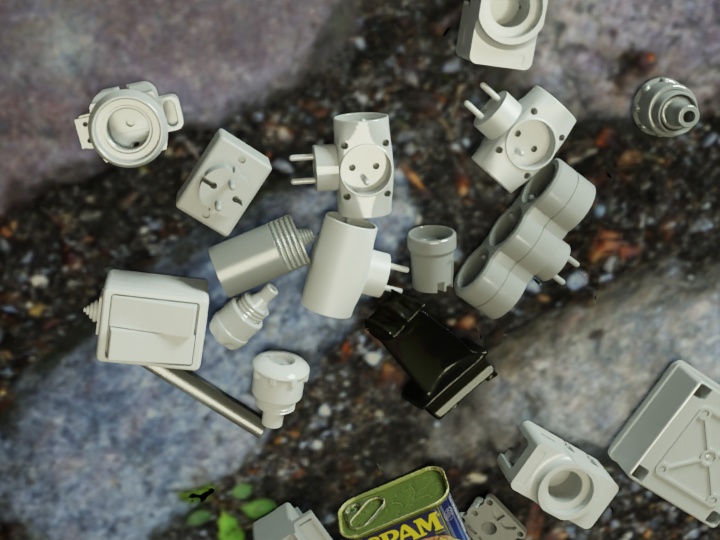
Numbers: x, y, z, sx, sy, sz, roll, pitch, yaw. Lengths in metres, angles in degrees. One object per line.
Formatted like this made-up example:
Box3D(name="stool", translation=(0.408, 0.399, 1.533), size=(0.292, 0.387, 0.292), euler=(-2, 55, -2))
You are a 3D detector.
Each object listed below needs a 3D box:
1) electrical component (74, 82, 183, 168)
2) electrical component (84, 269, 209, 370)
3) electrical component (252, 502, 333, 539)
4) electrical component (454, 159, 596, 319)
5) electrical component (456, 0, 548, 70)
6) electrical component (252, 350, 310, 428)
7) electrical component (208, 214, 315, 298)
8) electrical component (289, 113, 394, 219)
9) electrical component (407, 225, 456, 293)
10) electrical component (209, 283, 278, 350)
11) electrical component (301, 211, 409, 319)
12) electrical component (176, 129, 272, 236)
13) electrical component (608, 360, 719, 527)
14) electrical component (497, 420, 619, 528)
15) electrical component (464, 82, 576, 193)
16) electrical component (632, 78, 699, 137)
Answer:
Box3D(name="electrical component", translation=(-0.173, -0.108, 0.805), size=(0.078, 0.057, 0.058), euler=(-13, 108, -5))
Box3D(name="electrical component", translation=(-0.170, 0.040, 0.849), size=(0.096, 0.061, 0.061), euler=(7, 106, -11))
Box3D(name="electrical component", translation=(-0.045, 0.268, 0.936), size=(0.079, 0.063, 0.121), euler=(-32, 109, 2))
Box3D(name="electrical component", translation=(0.147, -0.016, 0.885), size=(0.074, 0.052, 0.138), euler=(35, 99, -17))
Box3D(name="electrical component", translation=(0.110, -0.202, 0.821), size=(0.050, 0.055, 0.089), euler=(6, 106, -10))
Box3D(name="electrical component", translation=(-0.069, 0.101, 0.893), size=(0.048, 0.048, 0.062), euler=(6, 112, -10))
Box3D(name="electrical component", translation=(-0.075, -0.013, 0.856), size=(0.081, 0.043, 0.043), euler=(-23, 109, -2))
Box3D(name="electrical component", translation=(-0.015, -0.081, 0.845), size=(0.079, 0.044, 0.077), euler=(-5, 107, -7))
Box3D(name="electrical component", translation=(0.059, -0.009, 0.881), size=(0.040, 0.040, 0.046), euler=(-6, 113, -7))
Box3D(name="electrical component", translation=(-0.091, 0.035, 0.869), size=(0.061, 0.035, 0.035), euler=(-42, 108, 16))
Box3D(name="electrical component", translation=(0.000, 0.000, 0.872), size=(0.079, 0.043, 0.077), euler=(14, 104, -13))
Box3D(name="electrical component", translation=(-0.104, -0.063, 0.819), size=(0.047, 0.076, 0.065), euler=(32, 100, -16))
Box3D(name="electrical component", translation=(0.299, 0.155, 0.958), size=(0.109, 0.056, 0.108), euler=(32, 100, -16))
Box3D(name="electrical component", translation=(0.175, 0.182, 0.948), size=(0.089, 0.055, 0.050), euler=(31, 100, -16))
Box3D(name="electrical component", translation=(0.118, -0.115, 0.855), size=(0.079, 0.044, 0.077), euler=(40, 97, -17))
Box3D(name="electrical component", translation=(0.251, -0.127, 0.862), size=(0.048, 0.062, 0.048), euler=(-2, 107, -8))
